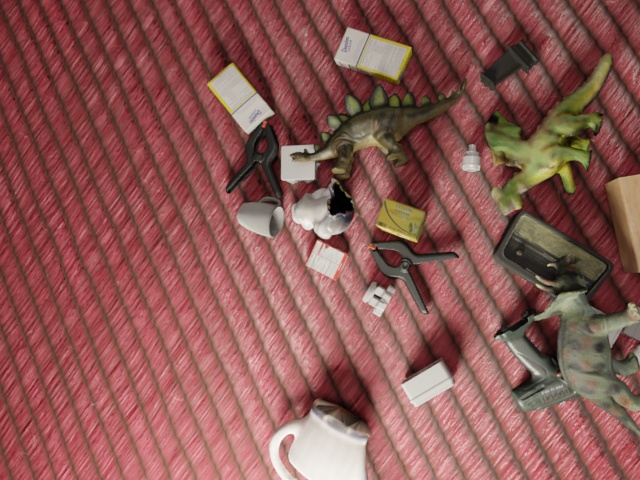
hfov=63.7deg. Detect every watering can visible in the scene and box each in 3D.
[{"bbox_3d":[0.051,0.517,1.198,0.349,0.224,0.103,26,0,14],"label":"watering can"}]

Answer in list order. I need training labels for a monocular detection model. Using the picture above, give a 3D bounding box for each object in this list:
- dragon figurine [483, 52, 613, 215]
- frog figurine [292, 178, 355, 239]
[{"bbox_3d":[0.504,-0.247,1.191,0.243,0.411,0.121,14,-3,20],"label":"dragon figurine"},{"bbox_3d":[0.004,-0.064,1.280,0.122,0.140,0.157,13,-31,-39],"label":"frog figurine"}]
